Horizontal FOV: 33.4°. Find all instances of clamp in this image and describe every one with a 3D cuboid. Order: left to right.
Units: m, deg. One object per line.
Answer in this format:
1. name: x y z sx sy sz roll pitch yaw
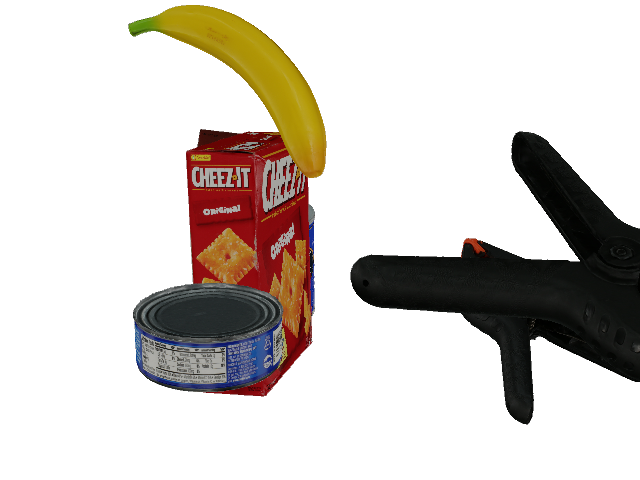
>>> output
1. clamp: 0.165 0.060 0.804 0.120 0.039 0.171 -4 45 -21
2. clamp: 0.130 0.022 0.509 0.164 0.036 0.210 -32 48 -33

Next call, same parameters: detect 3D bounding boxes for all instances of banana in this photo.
1. banana: -0.057 -0.129 0.832 0.198 0.069 0.037 39 -6 14

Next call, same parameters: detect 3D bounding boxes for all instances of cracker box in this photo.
1. cracker box: -0.058 0.014 0.974 0.072 0.214 0.164 2 12 14

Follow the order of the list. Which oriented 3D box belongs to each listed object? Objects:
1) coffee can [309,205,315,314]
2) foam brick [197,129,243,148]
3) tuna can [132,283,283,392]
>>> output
1. coffee can: -0.058 0.027 1.378 0.103 0.140 0.103 0 26 0
2. foam brick: -0.098 -0.085 1.170 0.078 0.051 0.053 7 29 -5
3. tuna can: -0.064 0.055 0.615 0.086 0.034 0.086 0 18 0
